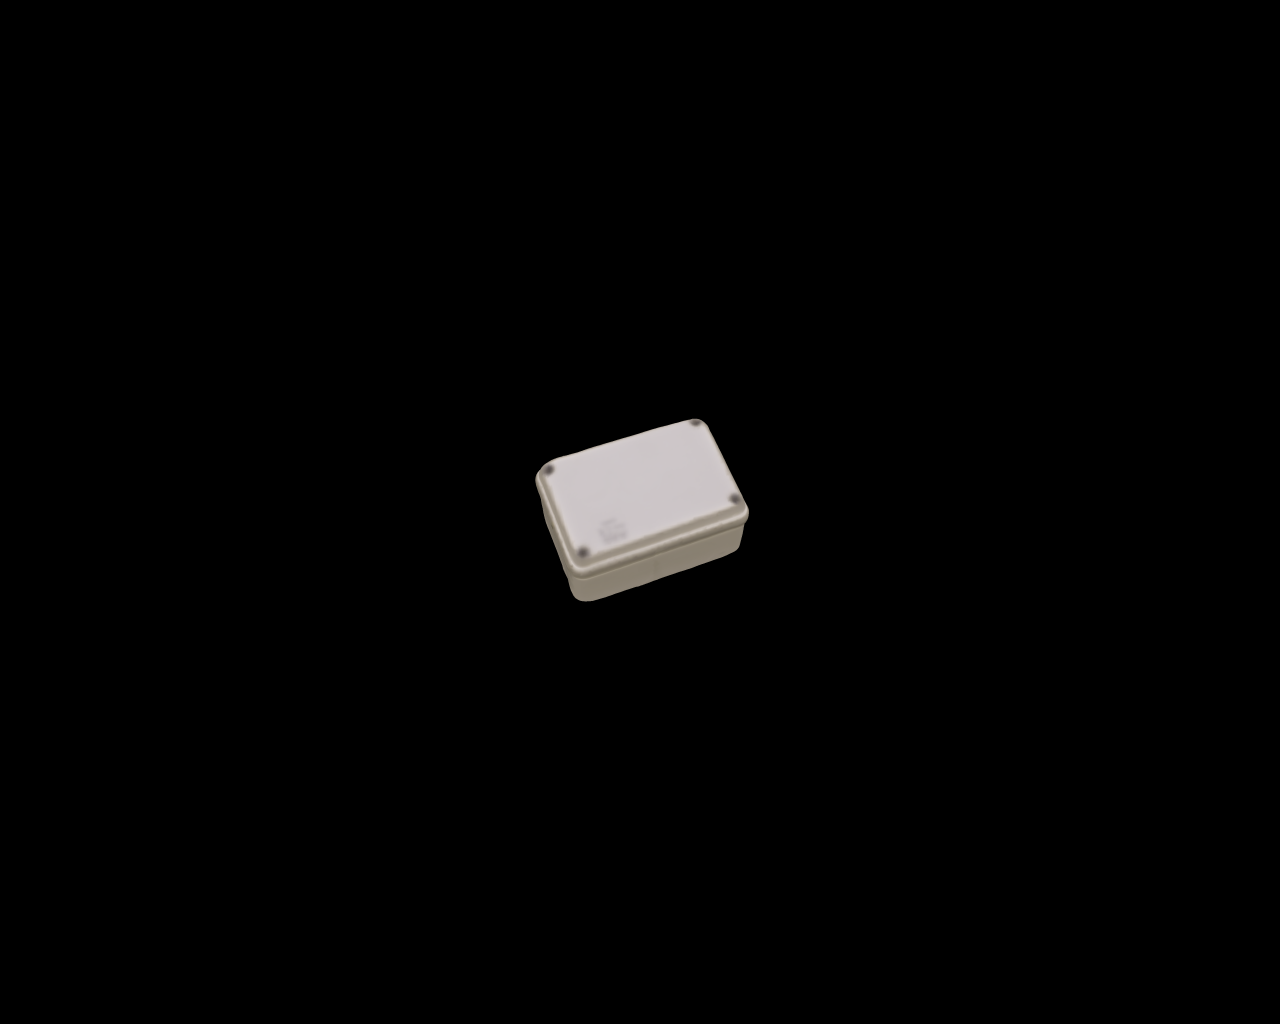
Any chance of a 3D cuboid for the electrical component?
[{"bbox_3d":[0.001,-0.003,0.650,0.113,0.078,0.057,-18,-28,-10],"label":"electrical component"}]
